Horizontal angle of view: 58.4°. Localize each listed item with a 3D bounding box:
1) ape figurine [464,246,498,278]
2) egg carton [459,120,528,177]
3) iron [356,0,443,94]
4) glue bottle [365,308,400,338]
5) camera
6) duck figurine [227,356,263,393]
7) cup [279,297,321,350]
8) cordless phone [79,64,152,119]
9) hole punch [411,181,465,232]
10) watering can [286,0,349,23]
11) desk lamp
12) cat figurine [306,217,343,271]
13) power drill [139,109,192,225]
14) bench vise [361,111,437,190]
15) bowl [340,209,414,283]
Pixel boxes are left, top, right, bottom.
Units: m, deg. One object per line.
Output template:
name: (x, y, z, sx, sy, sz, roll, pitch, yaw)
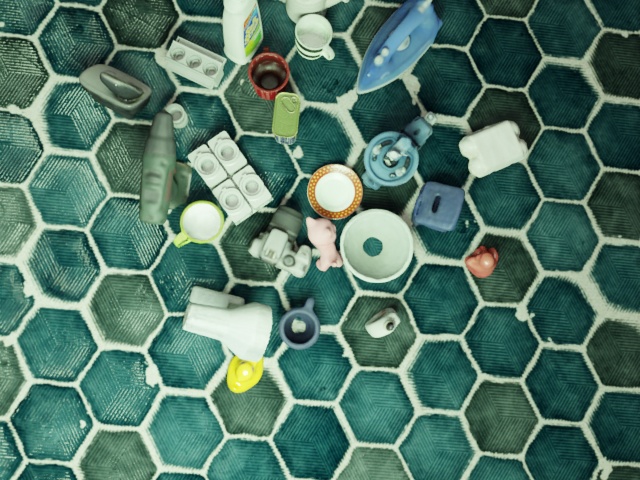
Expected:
ape figurine: (0.376, 0.049, 1.316, 0.078, 0.092, 0.076, -1, 86, -3)
egg carton: (0.407, -0.216, 1.346, 0.150, 0.069, 0.107, -24, 88, -4)
iron: (0.176, -0.452, 1.312, 0.118, 0.141, 0.258, 39, 85, 0)
glue bottle: (0.144, 0.184, 1.254, 0.078, 0.173, 0.037, -40, 89, -5)
camera: (-0.074, -0.001, 1.290, 0.143, 0.100, 0.137, 24, 85, -1)
duck figurine: (-0.168, 0.294, 1.273, 0.077, 0.086, 0.104, 31, 85, 0)
cup: (-0.041, 0.182, 1.283, 0.091, 0.095, 0.118, 21, 85, -1)
cordless phone: (-0.459, -0.346, 1.249, 0.147, 0.185, 0.094, 25, 85, -1)
hole punch: (0.270, -0.076, 1.318, 0.101, 0.091, 0.109, 17, 86, -2)
watering can: (-0.020, -0.569, 1.283, 0.173, 0.194, 0.101, -8, 87, -3)
desk lamp: (-0.201, 0.175, 1.215, 0.203, 0.213, 0.118, 15, 86, -2)
cat figurine: (0.012, 0.005, 1.286, 0.067, 0.117, 0.128, -19, 87, -4)
power drill: (-0.334, -0.144, 1.231, 0.075, 0.208, 0.230, 7, 86, -2)
bench vise: (0.175, -0.214, 1.258, 0.121, 0.219, 0.207, 26, 85, -1)
bowl: (0.127, 0.015, 1.313, 0.167, 0.074, 0.167, 0, 86, -3)
